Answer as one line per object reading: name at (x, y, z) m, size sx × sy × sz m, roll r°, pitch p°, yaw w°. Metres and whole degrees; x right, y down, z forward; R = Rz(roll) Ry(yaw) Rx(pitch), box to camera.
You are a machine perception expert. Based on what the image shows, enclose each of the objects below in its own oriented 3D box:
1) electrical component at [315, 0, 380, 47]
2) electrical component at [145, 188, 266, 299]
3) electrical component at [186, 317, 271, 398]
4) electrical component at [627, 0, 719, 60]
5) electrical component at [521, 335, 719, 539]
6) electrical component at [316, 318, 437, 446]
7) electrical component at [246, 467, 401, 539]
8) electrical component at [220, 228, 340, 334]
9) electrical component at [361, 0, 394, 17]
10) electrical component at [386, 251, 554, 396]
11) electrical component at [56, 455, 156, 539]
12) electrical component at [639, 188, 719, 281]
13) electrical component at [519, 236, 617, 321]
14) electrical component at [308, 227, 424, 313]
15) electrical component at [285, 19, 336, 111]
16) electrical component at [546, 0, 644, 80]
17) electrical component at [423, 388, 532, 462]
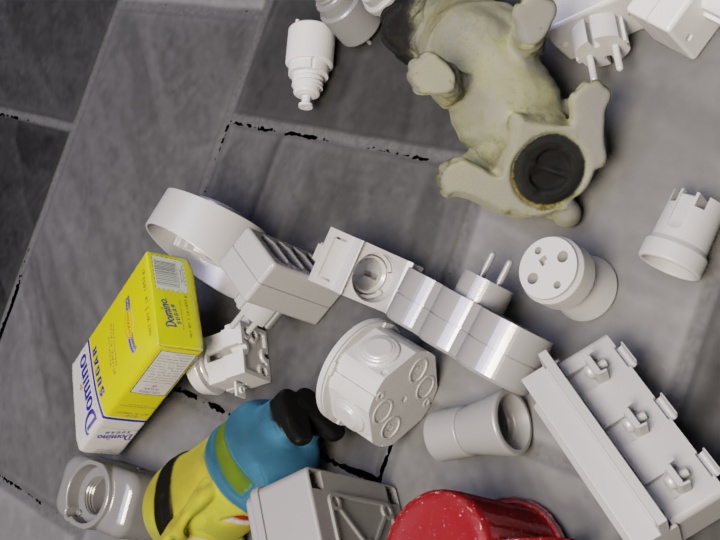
electrical component at (-0.016, -0.216, 0.875) m, size 0.040 × 0.078 × 0.040 m, roll -23°, pitch 47°, yaw 27°
electrical component at (-0.127, -0.024, 0.884) m, size 0.099 × 0.099 × 0.064 m, roll 18°, pitch 80°, yaw 41°
electrical component at (-0.107, 0.073, 0.867) m, size 0.055 × 0.048 × 0.066 m, roll -20°, pitch 63°, yaw 24°
electrical component at (0.229, -0.176, 0.681) m, size 0.083 × 0.047 × 0.076 m, roll -55°, pitch 50°, yaw 10°
electrical component at (0.157, 0.103, 0.632) m, size 0.063 × 0.078 × 0.121 m, roll -32°, pitch 55°, yaw 0°
electrical component at (0.013, 0.078, 0.747) m, size 0.051 × 0.080 × 0.080 m, roll 29°, pitch 94°, yaw 35°
electrical component at (-0.014, 0.194, 0.709) m, size 0.056 × 0.109 × 0.108 m, roll -29°, pitch 59°, yaw 25°
electrical component at (-0.071, 0.019, 0.831) m, size 0.075 × 0.083 × 0.047 m, roll -50°, pitch 51°, yaw 14°
electrical component at (0.028, -0.257, 0.862) m, size 0.078 × 0.057 × 0.113 m, roll -37°, pitch 55°, yaw 23°
electrical component at (0.078, 0.023, 0.717) m, size 0.138 × 0.052 × 0.073 m, roll 31°, pitch 95°, yaw 55°
electrical component at (-0.205, 0.189, 0.896) m, size 0.095 × 0.059 × 0.053 m, roll 7°, pitch 79°, yaw 40°
electrical component at (0.199, -0.022, 0.659) m, size 0.040 × 0.040 × 0.046 m, roll 22°, pitch 84°, yaw 41°
electrical component at (0.133, 0.006, 0.690) m, size 0.045 × 0.055 × 0.045 m, roll -14°, pitch 67°, yaw 35°
electrical component at (0.000, 0.000, 0.791) m, size 0.042 × 0.081 × 0.064 m, roll -65°, pitch 26°, yaw 1°
electrical component at (-0.043, -0.172, 0.901) m, size 0.040 × 0.040 × 0.078 m, roll -8°, pitch 70°, yaw 37°
electrical component at (0.162, -0.164, 0.730) m, size 0.066 × 0.047 × 0.076 m, roll -20°, pitch 63°, yaw 32°
electrical component at (0.075, 0.106, 0.713) m, size 0.065 × 0.044 × 0.044 m, roll -19°, pitch 64°, yaw 38°
